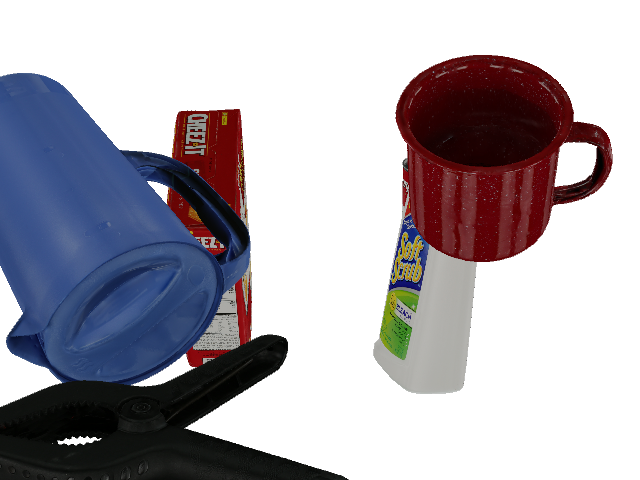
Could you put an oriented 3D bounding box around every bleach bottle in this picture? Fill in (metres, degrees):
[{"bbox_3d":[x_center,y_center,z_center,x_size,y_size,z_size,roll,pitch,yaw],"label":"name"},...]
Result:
[{"bbox_3d":[0.101,0.002,0.940,0.068,0.251,0.103,0,17,-18],"label":"bleach bottle"}]

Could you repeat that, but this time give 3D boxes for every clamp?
[{"bbox_3d":[-0.095,0.102,0.594,0.210,0.036,0.164,-1,24,-9],"label":"clamp"}]

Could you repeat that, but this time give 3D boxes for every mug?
[{"bbox_3d":[0.102,-0.043,0.593,0.117,0.093,0.081,-1,-41,5],"label":"mug"}]

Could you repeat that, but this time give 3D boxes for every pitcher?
[{"bbox_3d":[-0.174,-0.021,0.785,0.149,0.145,0.243,26,19,-52],"label":"pitcher"}]

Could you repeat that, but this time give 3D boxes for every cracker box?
[{"bbox_3d":[-0.109,0.001,1.072,0.072,0.164,0.214,-2,-43,-1],"label":"cracker box"}]

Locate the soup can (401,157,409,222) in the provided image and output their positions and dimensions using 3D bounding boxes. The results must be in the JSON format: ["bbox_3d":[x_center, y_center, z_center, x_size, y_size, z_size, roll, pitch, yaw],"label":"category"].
[{"bbox_3d":[0.132,-0.046,1.285,0.068,0.102,0.068,-1,26,0],"label":"soup can"}]
